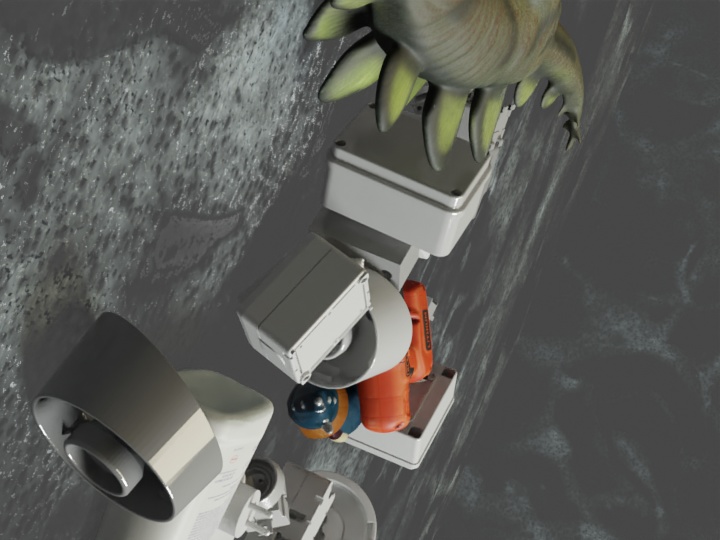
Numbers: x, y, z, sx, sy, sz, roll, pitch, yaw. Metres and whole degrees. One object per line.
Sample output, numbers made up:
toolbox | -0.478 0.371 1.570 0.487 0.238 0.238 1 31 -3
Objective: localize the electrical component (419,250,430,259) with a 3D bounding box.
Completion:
electrical component | 0.058 -0.065 1.014 0.096 0.061 0.061 -66 166 -6

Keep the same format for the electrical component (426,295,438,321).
electrical component | 0.054 0.054 1.221 0.063 0.042 0.081 -63 165 -3

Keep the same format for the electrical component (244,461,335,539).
electrical component | -0.069 0.231 1.002 0.089 0.056 0.050 -61 164 -26

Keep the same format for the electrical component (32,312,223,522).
electrical component | -0.113 0.076 0.537 0.064 0.099 0.099 -50 158 -33

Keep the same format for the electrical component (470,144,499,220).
electrical component | 0.113 -0.102 1.185 0.056 0.050 0.089 -27 137 -69

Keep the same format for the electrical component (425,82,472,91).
electrical component | 0.101 -0.213 0.952 0.150 0.062 0.089 -37 146 -64

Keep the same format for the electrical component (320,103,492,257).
electrical component | 0.035 -0.071 0.818 0.078 0.113 0.057 -54 163 -45

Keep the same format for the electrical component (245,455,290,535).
electrical component | -0.083 0.183 0.888 0.055 0.048 0.066 77 2 -56

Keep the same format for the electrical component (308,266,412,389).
electrical component | -0.015 0.043 0.840 0.064 0.099 0.099 -25 136 -61

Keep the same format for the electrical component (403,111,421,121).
electrical component | 0.044 -0.086 0.924 0.099 0.064 0.099 -59 164 -30

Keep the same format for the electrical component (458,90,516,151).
electrical component | 0.110 -0.151 1.072 0.121 0.063 0.078 -31 141 -67

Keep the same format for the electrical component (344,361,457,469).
electrical component | 0.033 0.139 1.135 0.056 0.109 0.108 94 22 -44

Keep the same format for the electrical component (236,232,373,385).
electrical component | -0.036 0.020 0.763 0.096 0.061 0.061 -47 159 -18

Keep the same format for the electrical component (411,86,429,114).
electrical component | 0.070 -0.148 0.982 0.046 0.040 0.040 -4 116 -68

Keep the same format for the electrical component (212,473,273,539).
electrical component | -0.096 0.168 0.772 0.052 0.074 0.138 -49 157 -52

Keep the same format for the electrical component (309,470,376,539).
electrical component | -0.040 0.258 1.058 0.108 0.108 0.060 -61 171 -24
